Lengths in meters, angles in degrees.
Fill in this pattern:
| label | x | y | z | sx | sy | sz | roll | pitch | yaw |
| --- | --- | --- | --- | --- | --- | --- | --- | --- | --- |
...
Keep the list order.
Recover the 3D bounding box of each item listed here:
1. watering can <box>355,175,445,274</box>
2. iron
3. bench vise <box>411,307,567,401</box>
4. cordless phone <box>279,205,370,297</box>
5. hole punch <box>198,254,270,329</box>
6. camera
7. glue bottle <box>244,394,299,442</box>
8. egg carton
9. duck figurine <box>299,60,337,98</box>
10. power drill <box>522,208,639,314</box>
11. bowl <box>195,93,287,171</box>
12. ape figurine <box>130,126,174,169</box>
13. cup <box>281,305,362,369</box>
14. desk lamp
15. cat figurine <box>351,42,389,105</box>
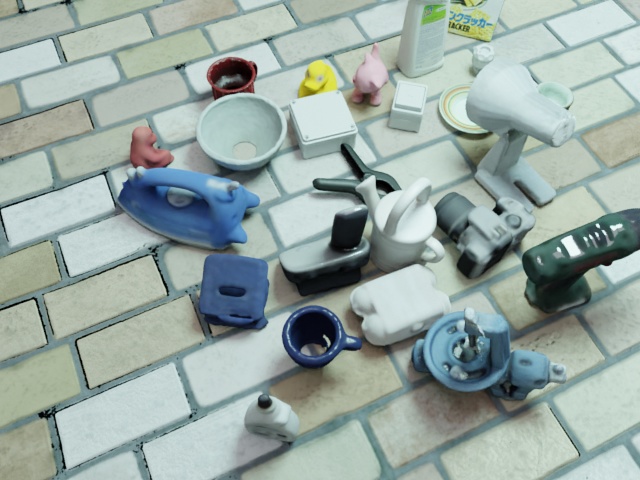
| label | x | y | z | sx | sy | sz | roll | pitch | yaw |
| --- | --- | --- | --- | --- | --- | --- | --- | --- | --- |
| watering can | 0.127 | -0.033 | 0.917 | 0.172 | 0.194 | 0.101 | 21 | 63 | 11 |
| iron | -0.239 | -0.076 | 0.964 | 0.258 | 0.141 | 0.118 | 11 | 61 | 5 |
| bench vise | 0.245 | 0.146 | 0.804 | 0.207 | 0.220 | 0.121 | -3 | 61 | -3 |
| cordless phone | 0.008 | 0.003 | 0.900 | 0.148 | 0.185 | 0.094 | -19 | 63 | -11 |
| hole punch | -0.133 | 0.083 | 0.906 | 0.108 | 0.091 | 0.101 | 6 | 61 | 2 |
| camera | 0.270 | -0.032 | 0.973 | 0.143 | 0.101 | 0.136 | -35 | 67 | -18 |
| glue bottle | -0.068 | 0.236 | 0.775 | 0.078 | 0.173 | 0.037 | 11 | 61 | 5 |
| egg carton | 0.129 | 0.104 | 0.912 | 0.150 | 0.069 | 0.107 | -21 | 63 | -12 |
| duck figurine | -0.003 | -0.319 | 1.137 | 0.077 | 0.086 | 0.105 | 21 | 62 | 11 |
| power drill | 0.407 | 0.031 | 0.879 | 0.230 | 0.208 | 0.075 | -17 | 62 | -10 |
| bowl | -0.143 | -0.189 | 1.068 | 0.167 | 0.075 | 0.167 | 1 | 61 | -1 |
| ape figurine | -0.315 | -0.170 | 1.044 | 0.076 | 0.092 | 0.077 | -30 | 65 | -16 |
| cup | 0.003 | 0.159 | 0.864 | 0.117 | 0.095 | 0.092 | 9 | 61 | 4 |
| desk lamp | 0.343 | -0.180 | 0.993 | 0.118 | 0.213 | 0.203 | -31 | 66 | -17 |
| cat figurine | 0.101 | -0.330 | 1.127 | 0.067 | 0.118 | 0.128 | 11 | 61 | 5 |
